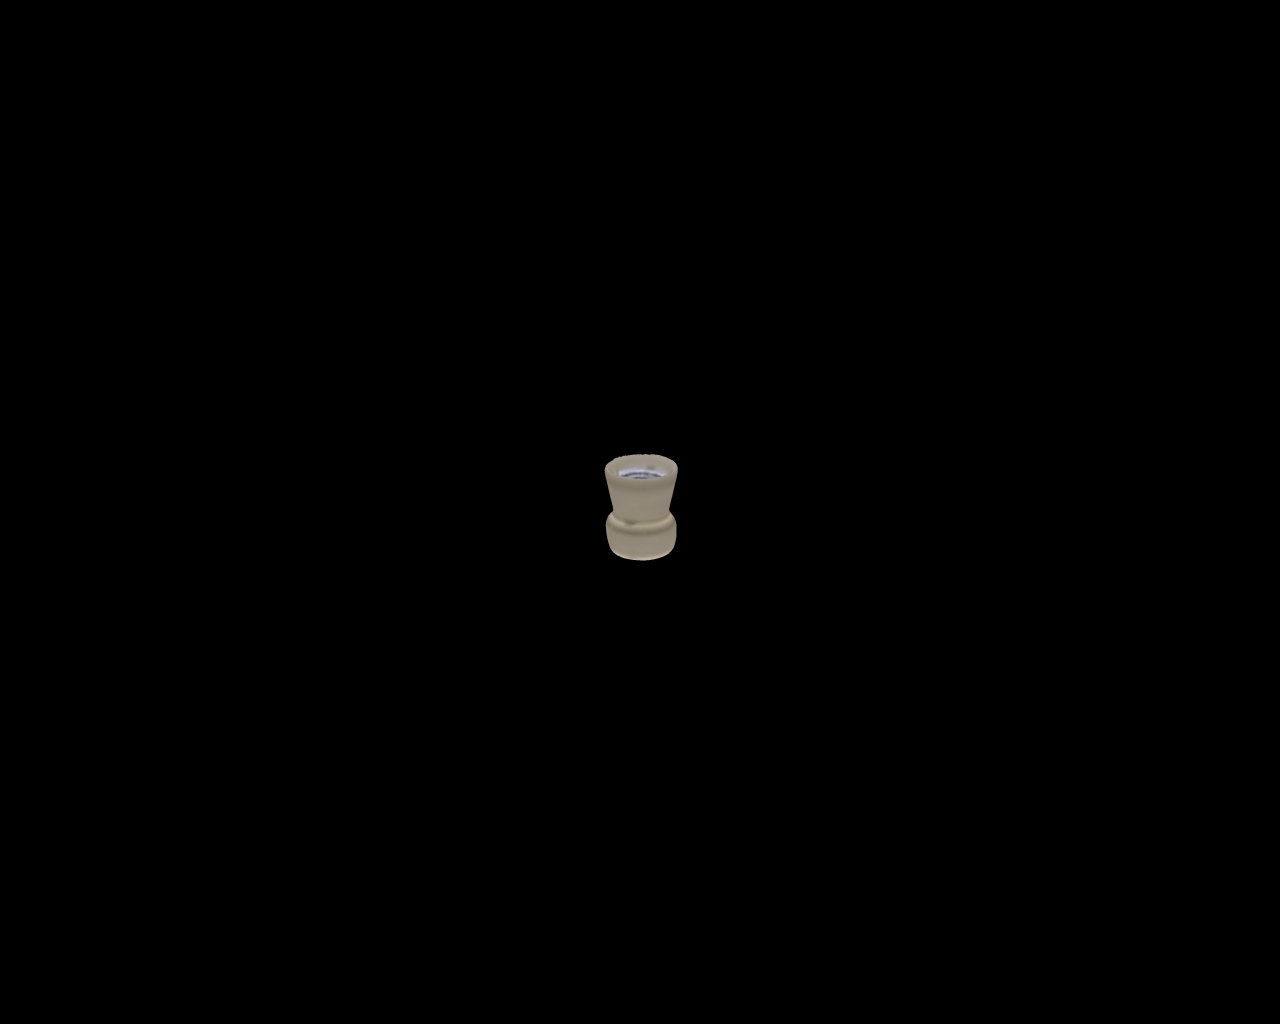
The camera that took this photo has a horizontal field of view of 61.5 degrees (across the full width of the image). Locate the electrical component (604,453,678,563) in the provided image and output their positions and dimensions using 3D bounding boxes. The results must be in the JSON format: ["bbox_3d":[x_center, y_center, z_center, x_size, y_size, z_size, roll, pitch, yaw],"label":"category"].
[{"bbox_3d":[0.001,-0.003,0.650,0.045,0.055,0.045,0,23,0],"label":"electrical component"}]
